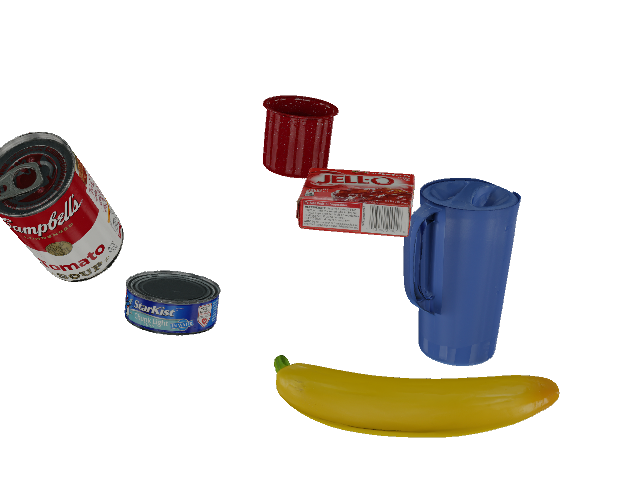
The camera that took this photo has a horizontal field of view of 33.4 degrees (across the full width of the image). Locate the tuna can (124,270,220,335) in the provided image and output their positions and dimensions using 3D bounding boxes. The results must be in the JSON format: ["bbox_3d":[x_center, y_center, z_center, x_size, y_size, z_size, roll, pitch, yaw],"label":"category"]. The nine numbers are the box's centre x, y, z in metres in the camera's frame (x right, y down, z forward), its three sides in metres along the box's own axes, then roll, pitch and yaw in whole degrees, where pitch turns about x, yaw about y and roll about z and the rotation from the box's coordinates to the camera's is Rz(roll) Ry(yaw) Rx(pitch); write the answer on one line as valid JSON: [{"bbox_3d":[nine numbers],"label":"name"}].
[{"bbox_3d":[-0.136,0.057,0.975,0.086,0.034,0.086,7,15,-2],"label":"tuna can"}]

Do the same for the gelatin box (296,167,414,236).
[{"bbox_3d":[0.029,-0.033,0.855,0.089,0.030,0.073,5,23,6],"label":"gelatin box"}]

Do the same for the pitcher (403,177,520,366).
[{"bbox_3d":[0.186,0.046,1.449,0.149,0.243,0.145,4,21,5],"label":"pitcher"}]

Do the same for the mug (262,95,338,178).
[{"bbox_3d":[-0.023,-0.131,1.327,0.093,0.081,0.117,16,25,21],"label":"mug"}]

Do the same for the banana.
[{"bbox_3d":[0.051,0.099,0.690,0.198,0.037,0.069,5,32,19],"label":"banana"}]

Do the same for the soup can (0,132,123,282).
[{"bbox_3d":[-0.190,-0.022,0.769,0.068,0.068,0.102,0,-29,13],"label":"soup can"}]
